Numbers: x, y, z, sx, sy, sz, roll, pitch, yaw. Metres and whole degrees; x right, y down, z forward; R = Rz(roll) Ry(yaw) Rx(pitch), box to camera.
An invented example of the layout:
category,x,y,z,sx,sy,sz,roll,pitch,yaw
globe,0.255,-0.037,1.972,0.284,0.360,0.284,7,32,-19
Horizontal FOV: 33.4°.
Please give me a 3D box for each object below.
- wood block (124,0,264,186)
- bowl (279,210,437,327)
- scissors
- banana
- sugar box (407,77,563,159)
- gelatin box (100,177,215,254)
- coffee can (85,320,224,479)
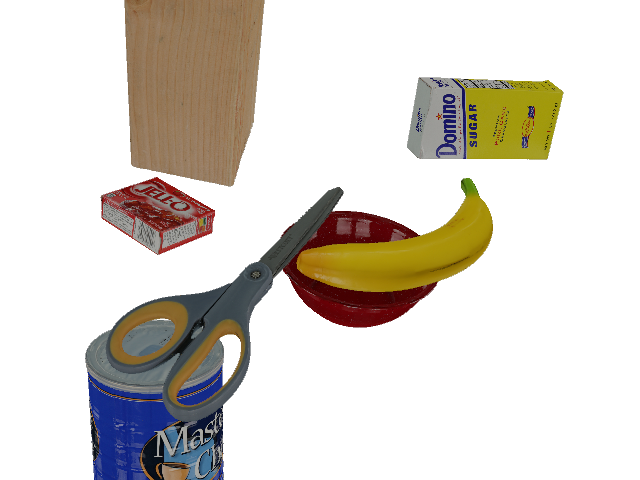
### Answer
category,x,y,z,sx,sy,sz,roll,pitch,yaw
wood block,-0.098,-0.150,0.842,0.091,0.090,0.206,12,-39,2
bowl,0.035,0.037,1.060,0.162,0.055,0.162,5,35,-4
scissors,-0.061,0.026,0.665,0.096,0.016,0.201,12,48,14
banana,0.073,0.006,0.817,0.197,0.037,0.070,-22,45,-39
sugar box,0.198,-0.146,1.289,0.176,0.093,0.048,-3,28,-20
gelatin box,-0.161,-0.027,1.051,0.089,0.030,0.073,30,35,31
coffee can,-0.125,0.146,0.821,0.103,0.140,0.103,2,23,-1
